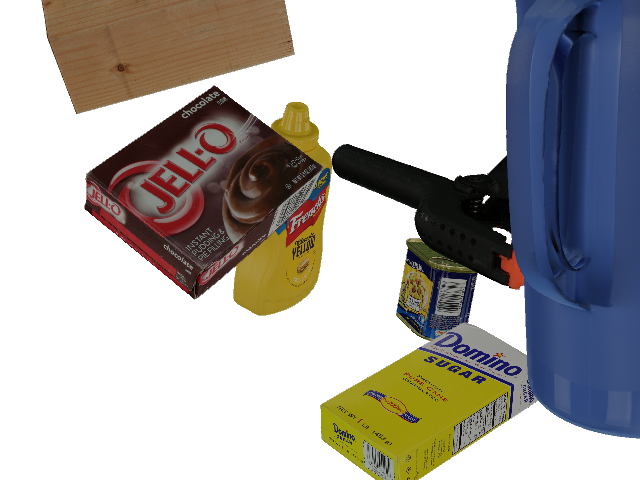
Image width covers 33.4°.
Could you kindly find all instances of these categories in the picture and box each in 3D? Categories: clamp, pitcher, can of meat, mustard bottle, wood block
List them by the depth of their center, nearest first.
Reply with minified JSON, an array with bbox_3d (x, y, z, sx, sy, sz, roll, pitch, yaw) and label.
[{"bbox_3d":[0.156,-0.024,0.539,0.149,0.243,0.145,-3,21,-1],"label":"pitcher"},{"bbox_3d":[0.094,-0.027,0.737,0.164,0.036,0.210,-1,26,-2],"label":"clamp"},{"bbox_3d":[-0.030,-0.032,0.936,0.058,0.192,0.096,28,38,28],"label":"mustard bottle"},{"bbox_3d":[-0.138,-0.200,0.968,0.206,0.090,0.091,-16,-43,-5],"label":"wood block"},{"bbox_3d":[0.120,0.052,1.109,0.057,0.084,0.102,5,14,-17],"label":"can of meat"}]

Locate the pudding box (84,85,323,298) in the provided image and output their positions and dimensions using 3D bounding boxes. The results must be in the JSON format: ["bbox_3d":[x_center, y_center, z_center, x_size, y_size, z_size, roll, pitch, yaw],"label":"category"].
[{"bbox_3d":[-0.068,-0.031,0.629,0.090,0.039,0.113,38,51,13],"label":"pudding box"}]

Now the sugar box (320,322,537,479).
[{"bbox_3d":[0.095,0.134,0.894,0.175,0.048,0.093,-28,40,-32],"label":"sugar box"}]
